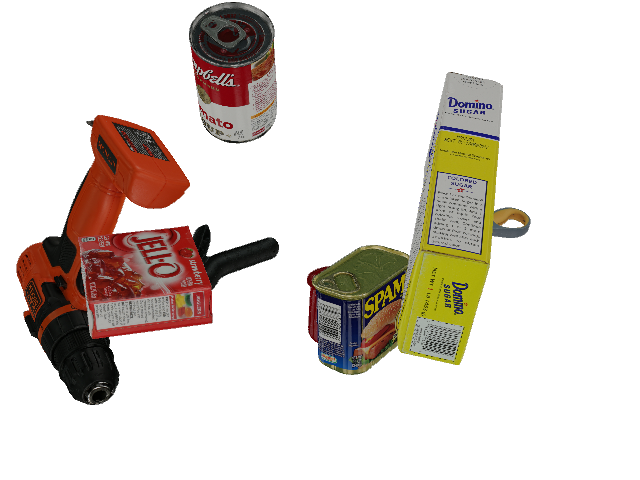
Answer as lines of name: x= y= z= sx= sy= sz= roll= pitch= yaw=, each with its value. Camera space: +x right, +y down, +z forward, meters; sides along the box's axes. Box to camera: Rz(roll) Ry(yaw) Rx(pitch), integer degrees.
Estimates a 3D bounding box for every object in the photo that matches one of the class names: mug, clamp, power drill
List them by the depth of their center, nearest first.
power drill: x=-0.173 y=0.011 z=0.839 sx=0.057 sy=0.188 sz=0.185 roll=15 pitch=25 yaw=-40
clamp: x=-0.129 y=0.032 z=1.212 sx=0.120 sy=0.039 sz=0.171 roll=0 pitch=30 yaw=31
mug: x=0.036 y=0.092 z=1.398 sx=0.117 sy=0.081 sz=0.093 roll=19 pitch=28 yaw=30

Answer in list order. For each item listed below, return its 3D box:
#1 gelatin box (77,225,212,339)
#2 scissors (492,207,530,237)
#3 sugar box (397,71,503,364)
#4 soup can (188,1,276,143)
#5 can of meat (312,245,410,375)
gelatin box: x=-0.110 y=0.023 z=0.662 sx=0.073 sy=0.030 sz=0.089 roll=-6 pitch=27 yaw=-13
scissors: x=0.164 y=-0.019 z=1.206 sx=0.201 sy=0.016 sz=0.096 roll=-12 pitch=40 yaw=-45
sugar box: x=0.085 y=-0.018 z=0.678 sx=0.048 sy=0.093 sz=0.176 roll=13 pitch=45 yaw=4
soup can: x=-0.071 y=-0.137 z=0.883 sx=0.068 sy=0.068 sz=0.102 roll=0 pitch=-32 yaw=-1
can of meat: x=0.039 y=0.063 z=0.980 sx=0.058 sy=0.084 sz=0.101 roll=16 pitch=30 yaw=32
